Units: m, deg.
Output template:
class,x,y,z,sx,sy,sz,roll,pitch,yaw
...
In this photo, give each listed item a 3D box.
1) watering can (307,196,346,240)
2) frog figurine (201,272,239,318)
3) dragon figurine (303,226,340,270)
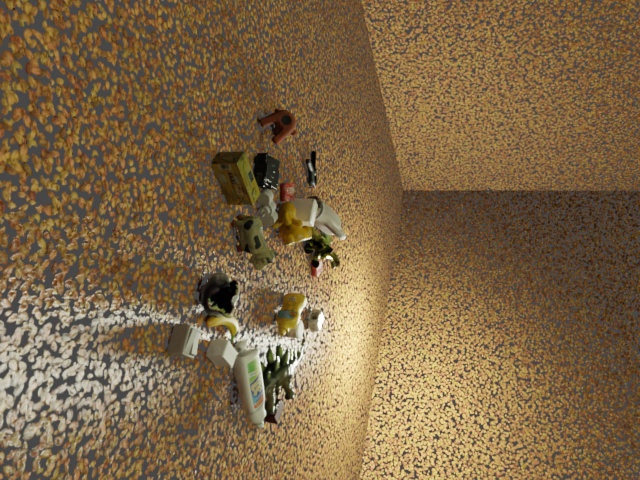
class,x,y,z,sx,sy,sz,roll,pitch,yaw
watering can,0.007,-0.118,2.336,0.221,0.103,0.354,40,9,-34
frog figurine,-0.306,0.165,1.575,0.160,0.123,0.137,-164,-117,-73
dragon figurine,-0.003,-0.008,2.414,0.248,0.122,0.403,-89,156,-62
